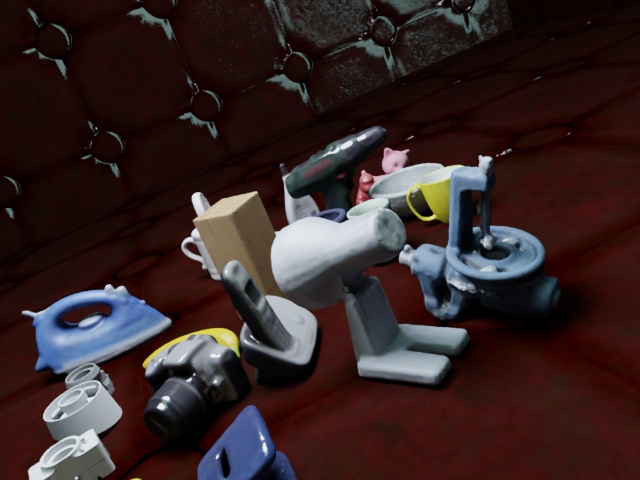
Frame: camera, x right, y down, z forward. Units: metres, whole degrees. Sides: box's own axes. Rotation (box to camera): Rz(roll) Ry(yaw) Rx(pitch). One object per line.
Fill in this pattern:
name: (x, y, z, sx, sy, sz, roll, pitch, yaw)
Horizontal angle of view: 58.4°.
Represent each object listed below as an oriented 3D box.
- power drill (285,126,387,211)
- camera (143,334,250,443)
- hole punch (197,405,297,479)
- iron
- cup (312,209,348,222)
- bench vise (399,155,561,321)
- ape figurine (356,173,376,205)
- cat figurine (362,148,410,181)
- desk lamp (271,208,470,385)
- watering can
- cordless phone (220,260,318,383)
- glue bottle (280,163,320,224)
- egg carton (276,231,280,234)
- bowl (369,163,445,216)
power drill: (0.055, -0.103, 1.170, 0.229, 0.209, 0.075, -17, 21, 13)
camera: (-0.196, 0.203, 0.799, 0.142, 0.101, 0.137, -9, 24, 32)
hole punch: (-0.083, 0.243, 0.593, 0.101, 0.091, 0.108, -26, 20, -12)
iron: (-0.436, 0.155, 1.113, 0.258, 0.142, 0.118, -23, 20, -1)
cup: (0.010, 0.004, 1.107, 0.118, 0.095, 0.091, -24, 20, -6)
bench vise: (0.182, 0.007, 0.735, 0.206, 0.220, 0.122, -11, 23, 27)
ape figurine: (0.112, -0.105, 1.285, 0.077, 0.092, 0.076, -21, 20, 4)
cat figurine: (0.160, -0.158, 1.336, 0.127, 0.118, 0.067, -19, 20, 7)
desk lamp: (0.058, 0.062, 0.731, 0.202, 0.214, 0.118, -4, 27, 40)
watering can: (-0.224, -0.020, 1.266, 0.173, 0.194, 0.100, -29, 21, -18)
cordless phone: (-0.077, 0.096, 0.827, 0.094, 0.185, 0.147, -18, 20, 11)
glue bottle: (-0.055, -0.098, 1.322, 0.078, 0.173, 0.037, -30, 21, -20)
egg carton: (-0.091, 0.035, 1.170, 0.151, 0.069, 0.107, -36, 24, -35)
bowl: (0.191, -0.096, 1.207, 0.167, 0.075, 0.167, -19, 20, 8)
